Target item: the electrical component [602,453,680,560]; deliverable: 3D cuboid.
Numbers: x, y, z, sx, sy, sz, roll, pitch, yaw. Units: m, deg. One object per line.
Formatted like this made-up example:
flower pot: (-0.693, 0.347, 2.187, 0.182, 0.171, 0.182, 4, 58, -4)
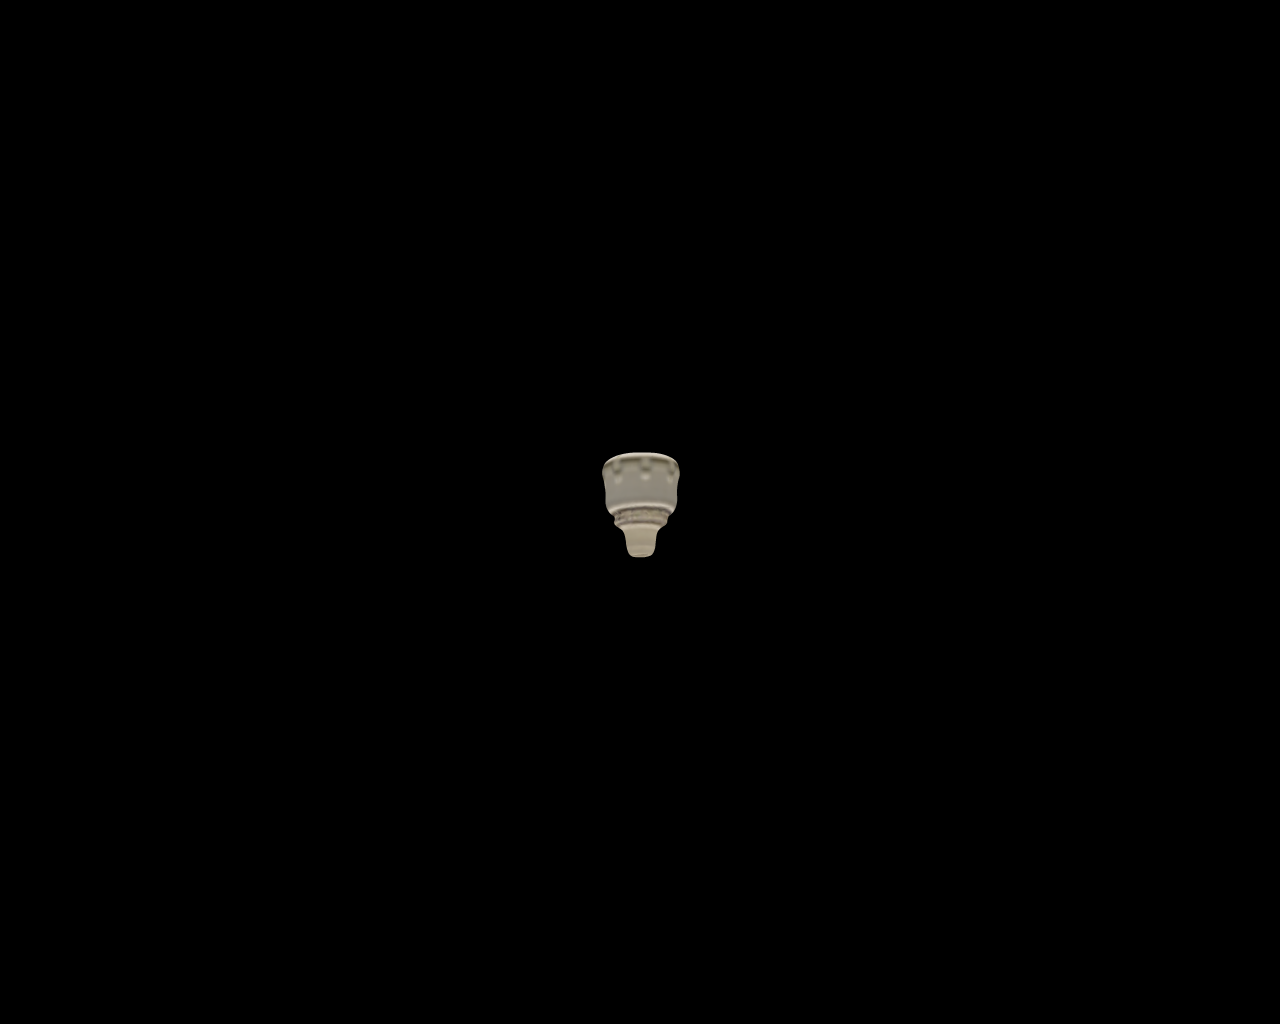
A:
electrical component: (0.001, -0.003, 0.650, 0.048, 0.062, 0.048, 0, -13, 0)
